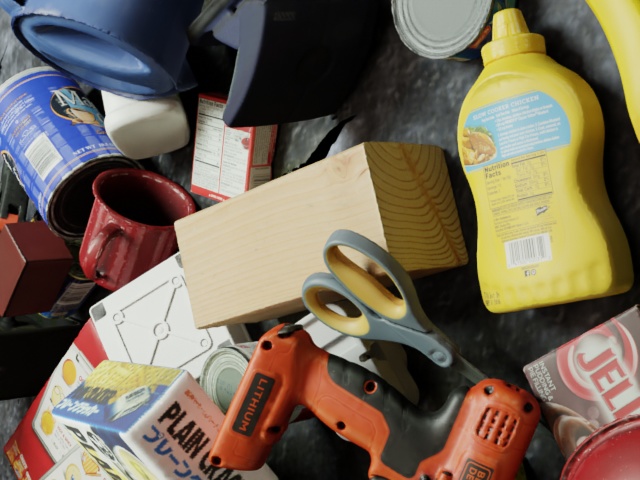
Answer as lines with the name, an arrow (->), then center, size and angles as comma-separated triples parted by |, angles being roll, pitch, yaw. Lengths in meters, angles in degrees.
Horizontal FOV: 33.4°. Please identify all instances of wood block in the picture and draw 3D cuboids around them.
wood block -> -0.005, 0.001, 0.797 | 0.207, 0.090, 0.091 | -19, 79, 42

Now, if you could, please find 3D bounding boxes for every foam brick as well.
foam brick -> -0.274, 0.027, 1.002 | 0.053, 0.051, 0.078 | 55, 130, 28

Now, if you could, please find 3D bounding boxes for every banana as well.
banana -> 0.171, -0.142, 0.655 | 0.070, 0.037, 0.198 | -45, 66, 25

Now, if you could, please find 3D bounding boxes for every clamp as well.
clamp -> -0.313, -0.053, 1.086 | 0.172, 0.039, 0.120 | -146, 66, -64

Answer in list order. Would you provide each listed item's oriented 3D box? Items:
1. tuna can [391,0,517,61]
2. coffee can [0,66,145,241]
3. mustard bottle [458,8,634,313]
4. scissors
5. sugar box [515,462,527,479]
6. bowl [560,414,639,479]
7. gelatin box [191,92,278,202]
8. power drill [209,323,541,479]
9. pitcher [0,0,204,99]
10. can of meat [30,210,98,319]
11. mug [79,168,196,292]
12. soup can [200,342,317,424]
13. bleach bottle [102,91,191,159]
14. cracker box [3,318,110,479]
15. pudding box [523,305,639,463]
tuna can -> 0.092, -0.166, 0.734 | 0.086, 0.033, 0.086 | 3, 94, 44
coffee can -> -0.242, -0.082, 1.009 | 0.140, 0.102, 0.103 | 49, 123, 30
mustard bottle -> 0.136, -0.053, 0.681 | 0.096, 0.058, 0.191 | -15, 82, 44
scissors -> 0.064, 0.074, 0.717 | 0.201, 0.016, 0.096 | 48, 138, -14
sugar box -> 0.112, 0.242, 0.729 | 0.094, 0.048, 0.176 | -19, 82, 40
bowl -> 0.203, 0.178, 0.593 | 0.162, 0.055, 0.162 | 12, 116, 26
gelatin box -> -0.072, -0.076, 0.897 | 0.073, 0.030, 0.089 | 19, 108, 41
power drill -> 0.027, 0.150, 0.691 | 0.188, 0.057, 0.184 | 24, 93, 10
pitcher -> -0.146, -0.246, 0.835 | 0.145, 0.149, 0.243 | 14, 76, 18
can of meat -> -0.259, 0.017, 1.063 | 0.084, 0.057, 0.102 | -44, 63, 37
mug -> -0.171, -0.001, 0.942 | 0.093, 0.117, 0.082 | 29, 120, 8
soup can -> -0.033, 0.109, 0.820 | 0.069, 0.102, 0.068 | 3, 94, 43
bleach bottle -> -0.178, -0.204, 0.949 | 0.068, 0.102, 0.251 | -15, 77, -2
cracker box -> -0.201, 0.199, 1.008 | 0.214, 0.071, 0.164 | -51, 60, 31
pudding box -> 0.189, 0.107, 0.652 | 0.090, 0.039, 0.113 | -38, 68, 36
